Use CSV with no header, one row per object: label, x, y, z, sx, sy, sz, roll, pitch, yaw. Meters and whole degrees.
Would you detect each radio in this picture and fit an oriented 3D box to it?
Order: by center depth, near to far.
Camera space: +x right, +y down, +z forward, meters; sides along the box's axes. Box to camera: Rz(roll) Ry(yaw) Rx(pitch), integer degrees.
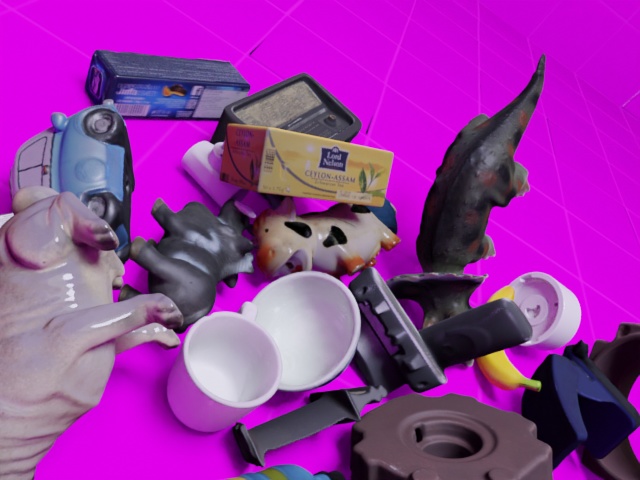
radio,-0.039,-0.149,0.760,0.131,0.073,0.229,40,40,3

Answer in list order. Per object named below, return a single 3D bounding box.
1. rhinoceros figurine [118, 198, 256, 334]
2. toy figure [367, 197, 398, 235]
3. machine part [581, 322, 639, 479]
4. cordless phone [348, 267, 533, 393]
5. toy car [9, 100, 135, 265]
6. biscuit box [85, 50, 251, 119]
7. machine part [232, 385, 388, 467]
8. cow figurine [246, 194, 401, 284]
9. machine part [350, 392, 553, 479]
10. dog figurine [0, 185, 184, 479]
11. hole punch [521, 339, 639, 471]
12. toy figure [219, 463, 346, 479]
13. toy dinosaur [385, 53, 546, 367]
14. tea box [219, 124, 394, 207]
rhinoceros figurine,-0.117,0.010,0.523,0.112,0.073,0.190,20,28,-3
toy figure,0.064,-0.060,0.771,0.064,0.058,0.155,17,39,-35
machine part,0.413,0.210,0.645,0.087,0.201,0.201,18,-2,-19
cordless phone,0.111,0.078,0.557,0.089,0.184,0.146,-29,86,-45
toy car,-0.229,-0.048,0.501,0.103,0.109,0.162,-1,62,-11
biscuit box,-0.191,-0.197,0.695,0.202,0.059,0.063,-11,54,-45
machine part,-0.011,0.162,0.487,0.139,0.084,0.039,-11,84,-35
cow figurine,-0.001,-0.002,0.638,0.127,0.085,0.195,49,37,14
machine part,0.113,0.194,0.481,0.179,0.180,0.056,-11,102,-44
dog figurine,-0.211,0.071,0.357,0.190,0.121,0.172,-39,72,-26
hole punch,0.290,0.204,0.642,0.092,0.142,0.116,-15,48,-18
toy figure,-0.060,0.209,0.390,0.180,0.082,0.089,-6,45,-36
toy dinosaur,0.186,-0.049,0.671,0.131,0.404,0.192,18,13,18
tea box,-0.014,-0.083,0.604,0.169,0.068,0.098,2,12,-37
